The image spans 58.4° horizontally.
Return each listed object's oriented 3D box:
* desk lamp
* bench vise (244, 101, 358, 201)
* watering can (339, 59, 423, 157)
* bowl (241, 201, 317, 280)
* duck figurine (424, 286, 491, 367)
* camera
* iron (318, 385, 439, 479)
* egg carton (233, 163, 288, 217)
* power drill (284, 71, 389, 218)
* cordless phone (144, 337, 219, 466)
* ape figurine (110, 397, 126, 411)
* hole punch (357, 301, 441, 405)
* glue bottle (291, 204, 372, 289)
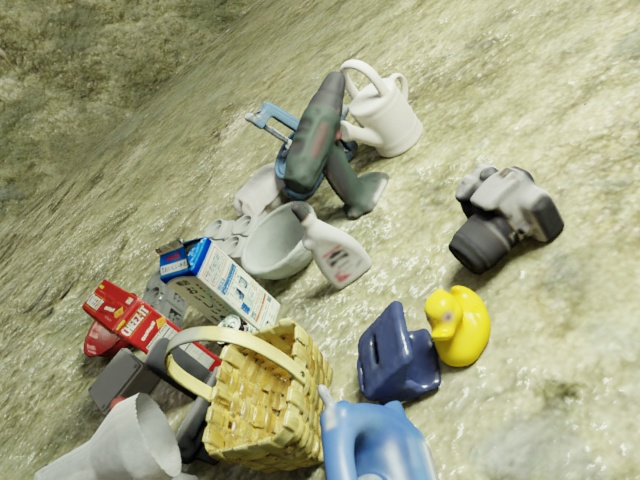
[{"bbox_3d":[-0.253,0.328,0.771,0.203,0.214,0.117,-40,34,4],"label":"desk lamp"},{"bbox_3d":[-0.042,-0.215,1.155,0.121,0.220,0.208,8,58,50],"label":"bench vise"},{"bbox_3d":[0.102,-0.250,1.070,0.100,0.195,0.173,-10,46,40],"label":"watering can"},{"bbox_3d":[-0.060,0.013,1.051,0.167,0.075,0.167,-27,36,22],"label":"bowl"},{"bbox_3d":[0.164,0.095,0.719,0.077,0.086,0.104,-12,44,37],"label":"duck figurine"},{"bbox_3d":[0.228,-0.032,0.780,0.137,0.101,0.142,-45,33,-3],"label":"camera"},{"bbox_3d":[0.051,0.273,0.585,0.118,0.142,0.258,-32,35,16],"label":"iron"},{"bbox_3d":[-0.117,-0.099,1.241,0.150,0.070,0.107,-48,34,-8],"label":"egg carton"},{"bbox_3d":[0.032,-0.152,1.018,0.075,0.209,0.230,-1,51,45],"label":"power drill"},{"bbox_3d":[-0.208,0.239,0.850,0.093,0.186,0.148,-5,49,43],"label":"cordless phone"},{"bbox_3d":[-0.322,0.302,0.982,0.078,0.092,0.076,-36,34,10],"label":"ape figurine"},{"bbox_3d":[0.088,0.150,0.731,0.101,0.091,0.108,-29,36,19],"label":"hole punch"},{"bbox_3d":[0.008,0.003,0.902,0.078,0.174,0.037,-39,34,5],"label":"glue bottle"}]
